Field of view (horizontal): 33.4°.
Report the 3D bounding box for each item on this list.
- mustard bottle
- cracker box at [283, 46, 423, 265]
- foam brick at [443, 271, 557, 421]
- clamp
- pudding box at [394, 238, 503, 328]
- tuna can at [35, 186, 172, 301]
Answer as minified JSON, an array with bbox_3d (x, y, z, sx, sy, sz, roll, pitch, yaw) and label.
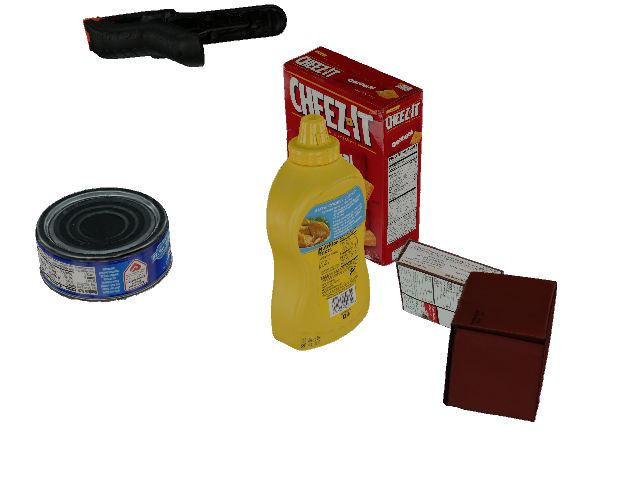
[{"bbox_3d":[-0.002,-0.011,0.876,0.058,0.192,0.096,23,37,40],"label":"mustard bottle"},{"bbox_3d":[0.035,-0.096,1.243,0.072,0.214,0.164,-31,44,-33],"label":"cracker box"},{"bbox_3d":[0.103,0.057,0.606,0.053,0.051,0.078,8,23,15],"label":"foam brick"},{"bbox_3d":[-0.114,-0.167,0.852,0.172,0.039,0.120,15,25,39],"label":"clamp"},{"bbox_3d":[0.138,0.054,1.130,0.114,0.039,0.090,18,-35,24],"label":"pudding box"},{"bbox_3d":[-0.139,0.001,0.689,0.086,0.034,0.086,1,35,-1],"label":"tuna can"}]
